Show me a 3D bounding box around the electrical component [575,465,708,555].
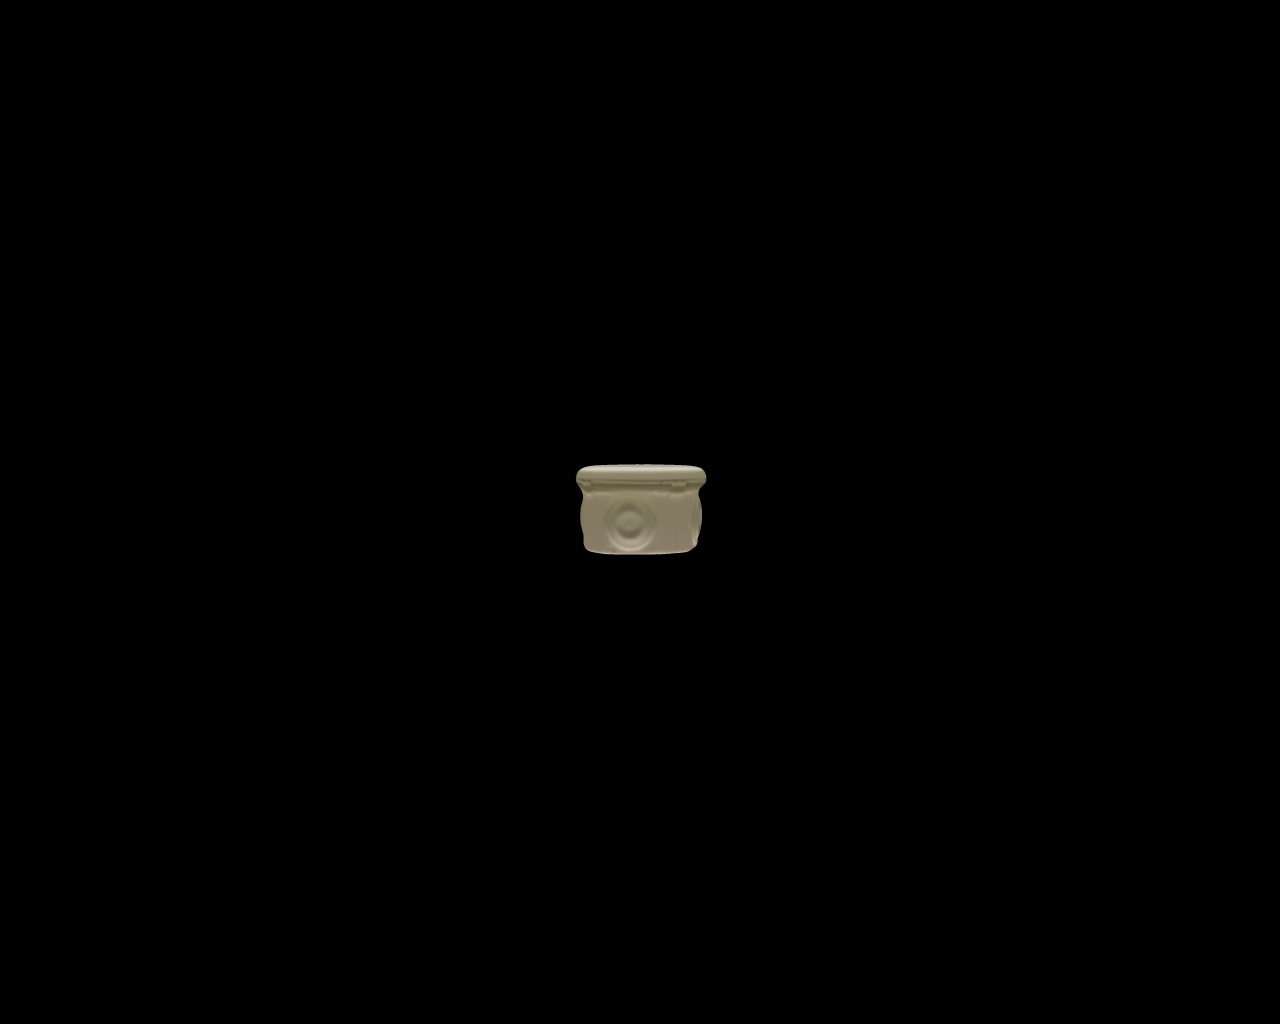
[{"bbox_3d":[0.001,-0.003,0.650,0.080,0.051,0.080,0,4,0],"label":"electrical component"}]
